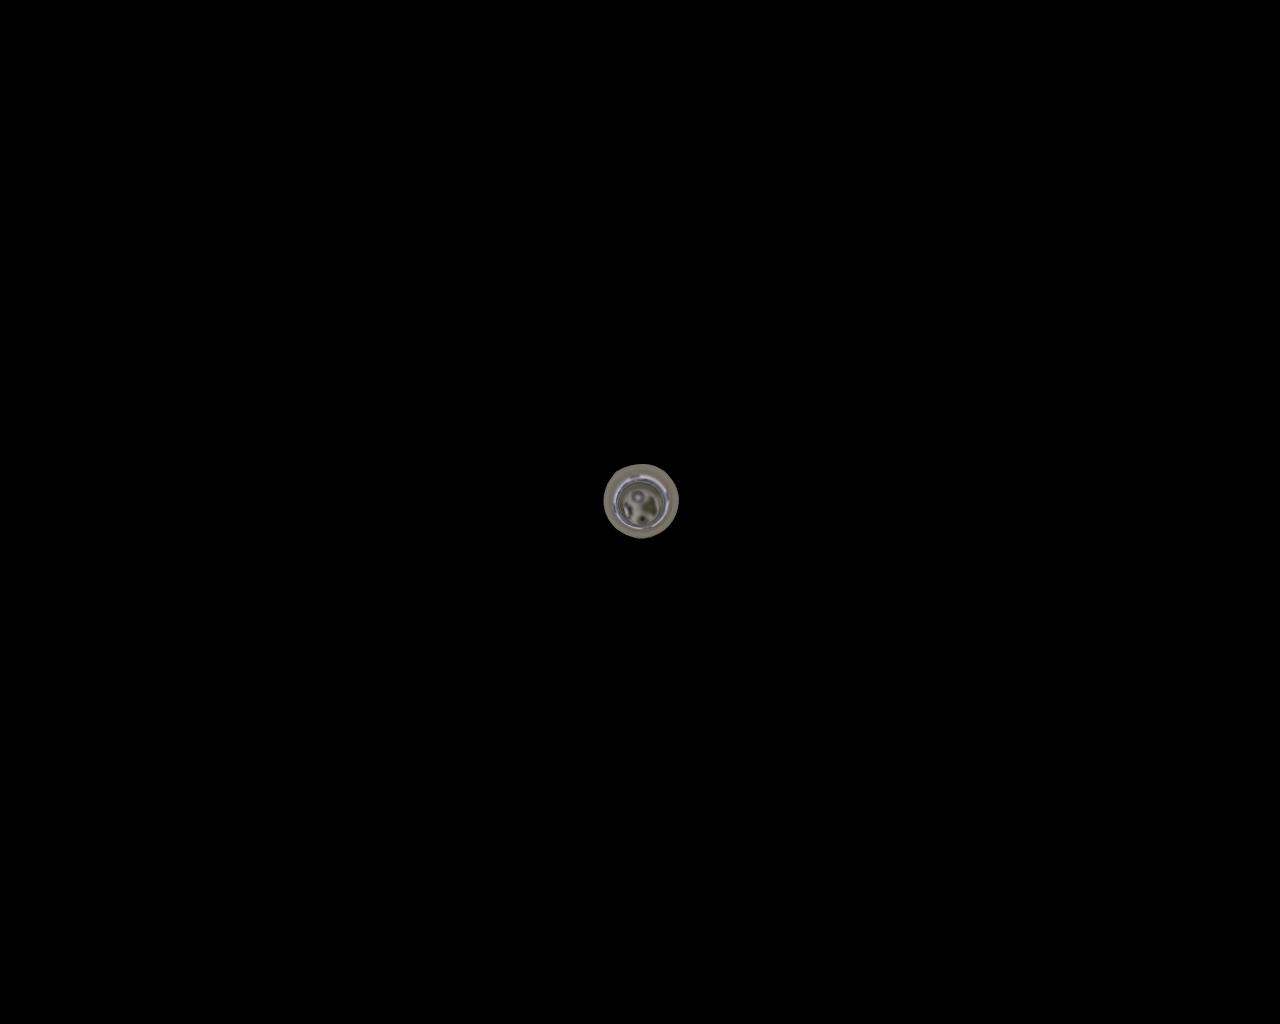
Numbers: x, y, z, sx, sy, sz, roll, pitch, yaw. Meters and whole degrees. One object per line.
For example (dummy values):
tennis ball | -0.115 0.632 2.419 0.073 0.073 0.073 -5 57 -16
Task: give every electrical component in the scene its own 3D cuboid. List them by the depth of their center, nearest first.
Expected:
electrical component | 0.001 -0.003 0.650 0.044 0.044 0.065 0 -8 0
